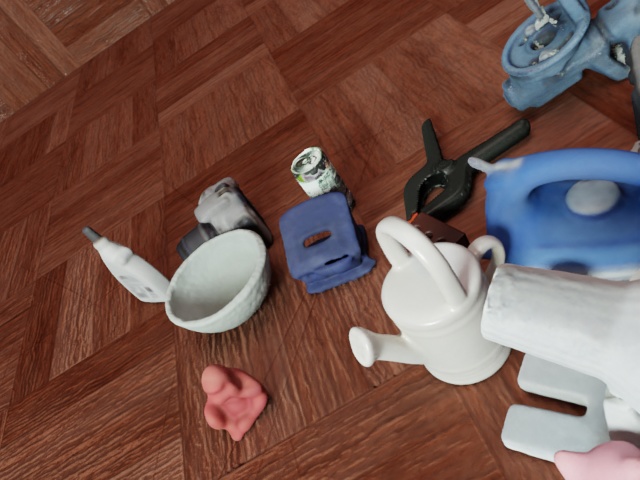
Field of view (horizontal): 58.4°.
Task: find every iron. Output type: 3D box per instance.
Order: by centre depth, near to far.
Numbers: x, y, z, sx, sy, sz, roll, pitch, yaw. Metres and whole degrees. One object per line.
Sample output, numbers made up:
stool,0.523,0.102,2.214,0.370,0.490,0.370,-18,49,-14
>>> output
iron,0.276,-0.042,0.562,0.257,0.119,0.142,-2,-40,36

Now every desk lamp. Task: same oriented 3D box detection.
desk lamp,0.213,0.096,0.412,0.202,0.118,0.214,3,-37,39

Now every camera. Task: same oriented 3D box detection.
camera,-0.167,-0.023,0.912,0.137,0.101,0.142,-38,38,-1

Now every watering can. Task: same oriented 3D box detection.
watering can,0.106,0.056,0.549,0.100,0.173,0.195,11,-32,43

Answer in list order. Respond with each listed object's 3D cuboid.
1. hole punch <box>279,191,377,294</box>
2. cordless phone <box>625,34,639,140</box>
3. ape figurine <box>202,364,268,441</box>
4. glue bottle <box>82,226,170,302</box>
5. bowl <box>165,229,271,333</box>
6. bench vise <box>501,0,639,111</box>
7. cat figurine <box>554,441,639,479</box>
hole punch,0.007,0.003,0.762,0.108,0.101,0.091,-23,-49,17
cordless phone,0.377,-0.204,0.614,0.094,0.147,0.186,-13,-46,27
ape figurine,-0.106,0.179,0.670,0.077,0.076,0.092,-21,-49,19
glue bottle,-0.306,0.036,0.899,0.077,0.037,0.174,-3,-41,35
bowl,-0.131,0.070,0.812,0.166,0.167,0.075,0,-39,37
bench vise,0.311,-0.292,0.724,0.207,0.220,0.121,-32,39,6
cat figurine,0.224,0.191,0.385,0.067,0.118,0.127,-37,38,-1
